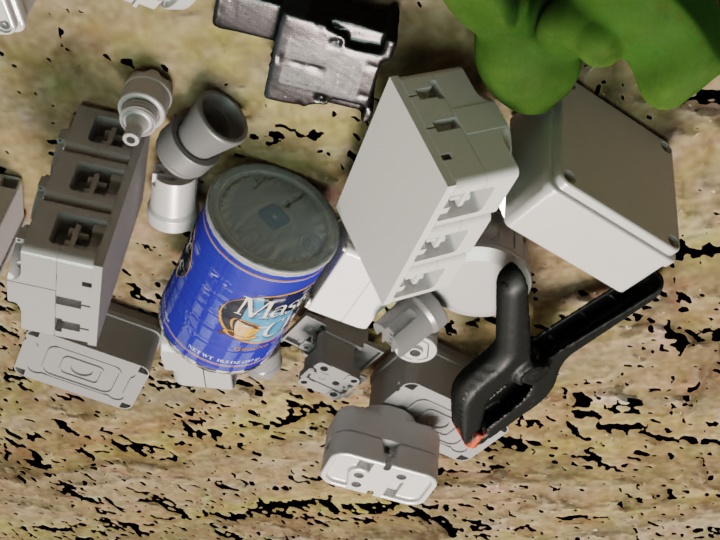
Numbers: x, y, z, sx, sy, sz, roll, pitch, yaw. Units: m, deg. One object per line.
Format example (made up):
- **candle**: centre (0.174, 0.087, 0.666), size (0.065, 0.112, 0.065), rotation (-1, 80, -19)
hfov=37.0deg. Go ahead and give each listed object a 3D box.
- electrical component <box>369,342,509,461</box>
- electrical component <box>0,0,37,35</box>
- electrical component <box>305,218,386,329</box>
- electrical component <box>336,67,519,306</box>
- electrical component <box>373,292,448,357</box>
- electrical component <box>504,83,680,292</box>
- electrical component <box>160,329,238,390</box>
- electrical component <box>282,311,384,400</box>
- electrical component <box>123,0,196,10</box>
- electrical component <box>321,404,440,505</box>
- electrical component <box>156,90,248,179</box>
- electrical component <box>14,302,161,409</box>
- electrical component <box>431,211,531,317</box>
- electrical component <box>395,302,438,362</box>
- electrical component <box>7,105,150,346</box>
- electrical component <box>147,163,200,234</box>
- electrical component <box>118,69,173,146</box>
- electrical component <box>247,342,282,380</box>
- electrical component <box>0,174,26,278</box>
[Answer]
- **electrical component**: centre (0.071, 0.114, 0.965), size (0.113, 0.057, 0.078), rotation (26, 135, -19)
- **electrical component**: centre (-0.268, -0.205, 0.668), size (0.109, 0.056, 0.108), rotation (1, 137, 7)
- **electrical component**: centre (0.000, 0.000, 0.847), size (0.061, 0.061, 0.096), rotation (21, 136, -14)
- **electrical component**: centre (0.045, -0.055, 0.737), size (0.062, 0.089, 0.150), rotation (-14, 155, -24)
- **electrical component**: centre (0.039, 0.040, 0.836), size (0.040, 0.046, 0.040), rotation (46, 164, 18)
- **electrical component**: centre (0.156, -0.058, 0.726), size (0.109, 0.108, 0.056), rotation (28, 137, -21)
- **electrical component**: centre (-0.138, 0.058, 0.938), size (0.059, 0.053, 0.095), rotation (5, 138, 3)
- **electrical component**: centre (-0.024, 0.074, 0.931), size (0.081, 0.063, 0.042), rotation (27, 132, -21)
- **electrical component**: centre (-0.126, -0.192, 0.652), size (0.057, 0.078, 0.058), rotation (14, 141, -35)
- **electrical component**: centre (0.019, 0.156, 0.930), size (0.095, 0.059, 0.053), rotation (17, 137, -9)
- **electrical component**: centre (-0.114, -0.096, 0.772), size (0.045, 0.045, 0.055), rotation (35, 132, -27)
- **electrical component**: centre (-0.242, 0.068, 0.962), size (0.113, 0.057, 0.078), rotation (21, 136, -14)
- **electrical component**: centre (0.093, -0.005, 0.835), size (0.080, 0.051, 0.080), rotation (4, 138, 4)
- **electrical component**: centre (0.048, 0.043, 0.884), size (0.044, 0.065, 0.044), rotation (4, 138, 4)
- **electrical component**: centre (-0.200, -0.035, 0.773), size (0.062, 0.150, 0.089), rotation (13, 138, -6)
- **electrical component**: centre (-0.143, -0.057, 0.824), size (0.040, 0.040, 0.046), rotation (10, 133, -2)
- **electrical component**: centre (-0.152, -0.110, 0.750), size (0.035, 0.061, 0.035), rotation (4, 138, 4)
- **electrical component**: centre (-0.088, 0.068, 0.957), size (0.035, 0.035, 0.061), rotation (4, 135, 4)
- **electrical component**: centre (-0.328, -0.029, 0.832), size (0.109, 0.108, 0.056), rotation (11, 135, -4)
